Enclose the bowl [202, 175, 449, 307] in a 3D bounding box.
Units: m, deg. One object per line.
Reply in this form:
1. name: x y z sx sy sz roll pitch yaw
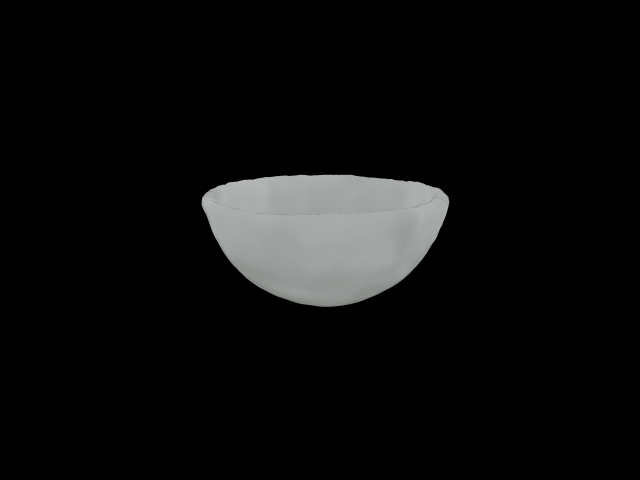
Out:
1. bowl: 0.004 0.001 0.400 0.167 0.075 0.167 0 15 0
